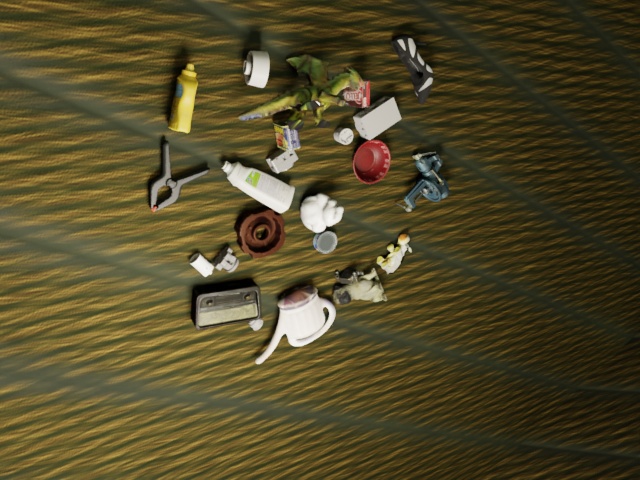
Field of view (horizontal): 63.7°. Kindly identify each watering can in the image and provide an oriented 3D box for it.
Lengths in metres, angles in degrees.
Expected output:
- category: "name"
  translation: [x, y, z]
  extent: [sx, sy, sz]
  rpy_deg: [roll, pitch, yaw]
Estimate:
- category: "watering can"
  translation: [-0.098, 0.299, 1.868]
  extent: [0.350, 0.105, 0.220]
  rpy_deg: [-25, 115, -22]

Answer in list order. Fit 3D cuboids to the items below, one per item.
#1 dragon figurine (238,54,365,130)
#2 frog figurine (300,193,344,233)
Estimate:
- category: "dragon figurine"
  translation: [-0.054, -0.477, 1.609]
  extent: [0.411, 0.248, 0.119]
  rpy_deg: [-3, 152, -9]
- category: "frog figurine"
  translation: [0.005, -0.089, 1.770]
  extent: [0.122, 0.161, 0.136]
  rpy_deg: [12, 101, -30]
